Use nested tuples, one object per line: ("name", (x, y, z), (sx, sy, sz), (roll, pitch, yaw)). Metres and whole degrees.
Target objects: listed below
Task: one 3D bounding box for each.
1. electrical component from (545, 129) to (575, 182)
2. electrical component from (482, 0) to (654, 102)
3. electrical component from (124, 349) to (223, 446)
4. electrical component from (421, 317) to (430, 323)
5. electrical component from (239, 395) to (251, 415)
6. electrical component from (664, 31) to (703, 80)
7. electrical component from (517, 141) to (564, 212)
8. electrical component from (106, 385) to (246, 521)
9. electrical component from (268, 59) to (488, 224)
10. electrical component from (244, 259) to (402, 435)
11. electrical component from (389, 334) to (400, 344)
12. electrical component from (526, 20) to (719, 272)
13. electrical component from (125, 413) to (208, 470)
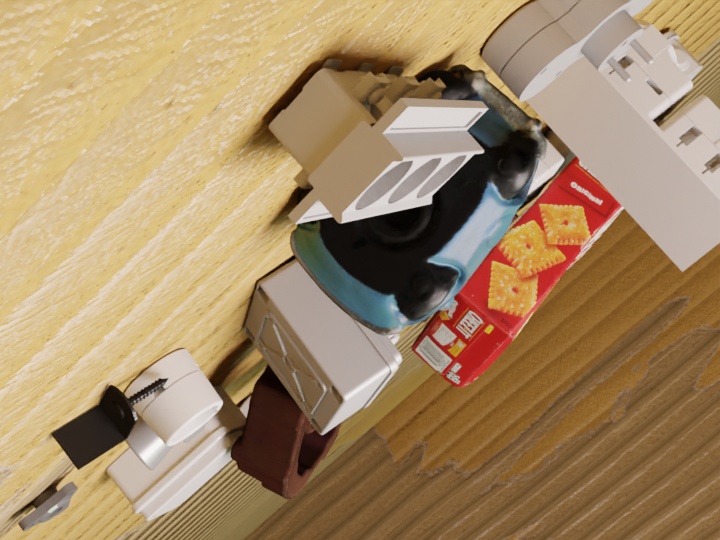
("electrical component", (0.201, -0.121, 1.068), (0.043, 0.043, 0.081), (-31, 166, -43))
("electrical component", (0.152, -0.150, 0.674), (0.138, 0.073, 0.052), (-39, 170, -7))
("electrical component", (-0.131, 0.091, 0.762), (0.055, 0.047, 0.055), (-39, 170, -8))
("electrical component", (0.072, 0.001, 1.068), (0.061, 0.061, 0.096), (-54, 169, 23))
("electrical component", (-0.096, 0.163, 1.129), (0.040, 0.078, 0.040), (-53, 170, -14))
("electrical component", (0.297, -0.195, 1.075), (0.080, 0.051, 0.080), (-39, 170, -8))
("electrical component", (0.134, -0.081, 0.985), (0.076, 0.047, 0.083), (-37, 169, -19))
("electrical component", (-0.155, 0.161, 0.947), (0.113, 0.057, 0.078), (-42, 170, 11))
("electrical component", (0.010, -0.067, 0.548), (0.079, 0.063, 0.121), (-44, 169, 23))
("electrical component", (-0.031, 0.055, 0.798), (0.056, 0.108, 0.108), (-33, 168, -22))
("electrical component", (-0.017, 0.073, 1.058), (0.096, 0.061, 0.061), (-32, 167, -39))
("electrical component", (0.222, -0.102, 0.816), (0.060, 0.186, 0.105), (-37, 170, -16))
("electrical component", (-0.150, 0.118, 0.816), (0.055, 0.045, 0.045), (-38, 170, -11))
